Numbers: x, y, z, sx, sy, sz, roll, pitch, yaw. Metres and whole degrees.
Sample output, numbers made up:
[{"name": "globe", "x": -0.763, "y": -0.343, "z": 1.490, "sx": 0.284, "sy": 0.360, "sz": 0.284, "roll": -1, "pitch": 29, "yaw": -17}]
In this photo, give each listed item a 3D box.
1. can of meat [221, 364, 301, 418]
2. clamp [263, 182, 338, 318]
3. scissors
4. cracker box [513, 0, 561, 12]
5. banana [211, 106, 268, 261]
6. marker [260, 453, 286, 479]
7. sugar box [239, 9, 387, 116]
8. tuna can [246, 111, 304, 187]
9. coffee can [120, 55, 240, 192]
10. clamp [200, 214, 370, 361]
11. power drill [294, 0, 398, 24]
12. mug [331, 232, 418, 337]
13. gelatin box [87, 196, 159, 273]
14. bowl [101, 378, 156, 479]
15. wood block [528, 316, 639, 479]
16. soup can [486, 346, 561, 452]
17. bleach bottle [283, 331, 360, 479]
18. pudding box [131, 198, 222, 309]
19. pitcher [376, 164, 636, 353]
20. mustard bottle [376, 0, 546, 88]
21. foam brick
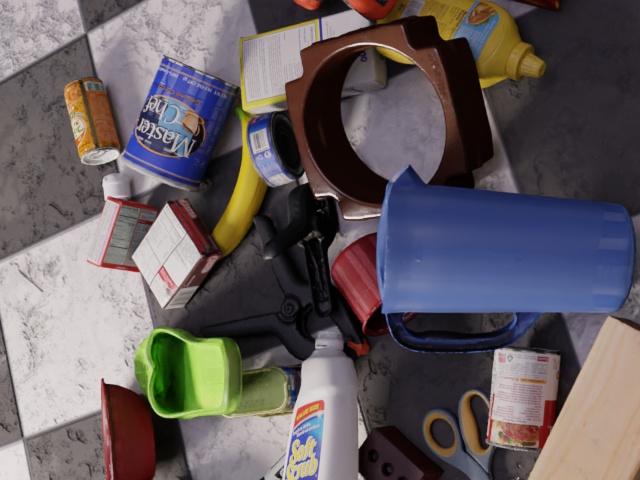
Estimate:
[{"name": "can of meat", "x": -0.058, "y": 0.173, "z": 1.222, "sx": 0.102, "sy": 0.083, "sz": 0.057, "roll": -12, "pitch": 79, "yaw": 26}, {"name": "clamp", "x": -0.008, "y": 0.001, "z": 1.207, "sx": 0.039, "sy": 0.120, "sz": 0.171, "roll": -11, "pitch": 36, "yaw": 28}, {"name": "scissors", "x": 0.158, "y": 0.260, "z": 1.135, "sx": 0.096, "sy": 0.016, "sz": 0.202, "roll": -7, "pitch": 81, "yaw": 29}, {"name": "cracker box", "x": 0.213, "y": -0.371, "z": 1.145, "sx": 0.164, "sy": 0.072, "sz": 0.214, "roll": 23, "pitch": 96, "yaw": 29}, {"name": "banana", "x": -0.094, "y": -0.062, "z": 1.298, "sx": 0.070, "sy": 0.037, "sz": 0.198, "roll": 13, "pitch": 89, "yaw": 50}, {"name": "marker", "x": -0.039, "y": 0.259, "z": 1.238, "sx": 0.121, "sy": 0.020, "sz": 0.020, "roll": -47, "pitch": 66, "yaw": 16}, {"name": "sugar box", "x": -0.010, "y": -0.210, "z": 1.262, "sx": 0.176, "sy": 0.048, "sz": 0.093, "roll": -8, "pitch": 81, "yaw": 24}, {"name": "tuna can", "x": -0.050, "y": -0.107, "z": 1.248, "sx": 0.034, "sy": 0.086, "sz": 0.086, "roll": -17, "pitch": 76, "yaw": 23}, {"name": "coffee can", "x": -0.171, "y": -0.142, "z": 1.308, "sx": 0.103, "sy": 0.102, "sz": 0.140, "roll": 26, "pitch": 96, "yaw": 28}, {"name": "clamp", "x": -0.030, "y": 0.071, "z": 1.245, "sx": 0.210, "sy": 0.036, "sz": 0.164, "roll": 20, "pitch": 93, "yaw": 26}, {"name": "power drill", "x": 0.052, "y": -0.327, "z": 1.192, "sx": 0.184, "sy": 0.057, "sz": 0.188, "roll": -56, "pitch": 29, "yaw": 8}, {"name": "mug", "x": 0.071, "y": 0.038, "z": 1.163, "sx": 0.117, "sy": 0.093, "sz": 0.081, "roll": -51, "pitch": 59, "yaw": 28}, {"name": "gelatin box", "x": -0.249, "y": -0.007, "z": 1.350, "sx": 0.030, "sy": 0.073, "sz": 0.089, "roll": 20, "pitch": 94, "yaw": 33}, {"name": "bowl", "x": -0.233, "y": 0.245, "z": 1.295, "sx": 0.055, "sy": 0.162, "sz": 0.162, "roll": -4, "pitch": 79, "yaw": -15}, {"name": "wood block", "x": 0.283, "y": 0.186, "z": 1.033, "sx": 0.090, "sy": 0.090, "sz": 0.206, "roll": 28, "pitch": 98, "yaw": 29}, {"name": "soup can", "x": 0.208, "y": 0.160, "z": 1.089, "sx": 0.069, "sy": 0.068, "sz": 0.102, "roll": 4, "pitch": 85, "yaw": 29}, {"name": "bleach bottle", "x": 0.000, "y": 0.225, "z": 1.151, "sx": 0.103, "sy": 0.068, "sz": 0.251, "roll": -12, "pitch": 72, "yaw": 55}, {"name": "pudding box", "x": -0.178, "y": 0.018, "z": 1.312, "sx": 0.114, "sy": 0.039, "sz": 0.090, "roll": -50, "pitch": 63, "yaw": 34}, {"name": "pitcher", "x": 0.177, "y": 0.023, "z": 1.053, "sx": 0.243, "sy": 0.149, "sz": 0.145, "roll": 3, "pitch": 57, "yaw": 2}, {"name": "mustard bottle", "x": 0.158, "y": -0.218, "z": 1.163, "sx": 0.192, "sy": 0.058, "sz": 0.096, "roll": 28, "pitch": 85, "yaw": 27}, {"name": "foam brick", "x": 0.083, "y": 0.247, "z": 1.156, "sx": 0.078, "sy": 0.051, "sz": 0.053, "roll": 39, "pitch": 103, "yaw": 26}]
